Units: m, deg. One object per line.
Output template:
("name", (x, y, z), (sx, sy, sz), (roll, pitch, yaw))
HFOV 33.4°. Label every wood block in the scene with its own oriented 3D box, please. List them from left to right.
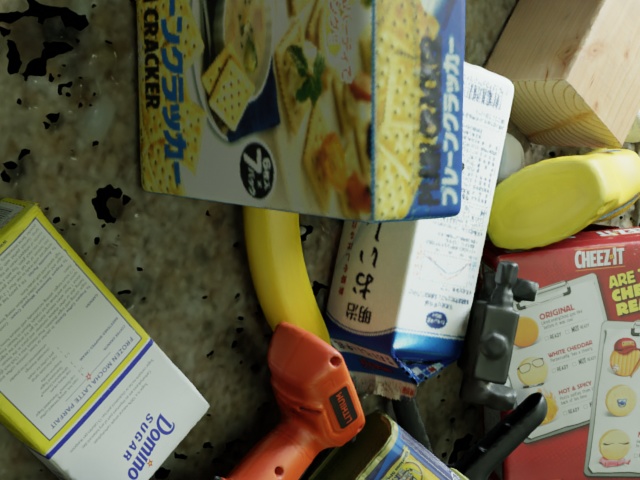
("wood block", (0.221, -0.183, 0.836), (0.090, 0.091, 0.206), (38, 73, -35))

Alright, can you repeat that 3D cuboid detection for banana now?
("banana", (-0.020, -0.001, 0.706), (0.069, 0.037, 0.198), (-8, 101, -35))

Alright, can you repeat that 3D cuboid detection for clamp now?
("clamp", (0.084, 0.172, 0.797), (0.120, 0.039, 0.171), (23, 97, 2))

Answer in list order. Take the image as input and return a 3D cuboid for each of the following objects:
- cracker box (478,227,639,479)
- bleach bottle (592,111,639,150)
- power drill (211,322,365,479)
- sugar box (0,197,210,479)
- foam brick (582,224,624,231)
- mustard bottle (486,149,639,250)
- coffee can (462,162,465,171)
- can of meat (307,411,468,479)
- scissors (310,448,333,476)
("cracker box", (0.212, 0.102, 0.845), (0.164, 0.072, 0.214), (-5, 101, -8))
("bleach bottle", (0.311, -0.160, 0.929), (0.250, 0.068, 0.102), (-45, 119, -22))
("power drill", (-0.055, 0.143, 0.655), (0.187, 0.057, 0.184), (-49, 149, -21))
("sugar box", (-0.149, 0.070, 0.611), (0.093, 0.048, 0.176), (-48, 126, -23))
("foam brick", (0.254, 0.015, 0.914), (0.078, 0.051, 0.053), (6, 92, -38))
("mustard bottle", (0.202, -0.037, 0.831), (0.191, 0.096, 0.058), (-14, 79, -58))
("coffee can", (0.027, -0.103, 0.662), (0.102, 0.103, 0.140), (-4, 81, -38))
("can of meat", (0.042, 0.180, 0.734), (0.084, 0.057, 0.102), (42, 85, -22))
("scissors", (-0.021, 0.229, 0.752), (0.201, 0.016, 0.096), (-47, 123, -23))
